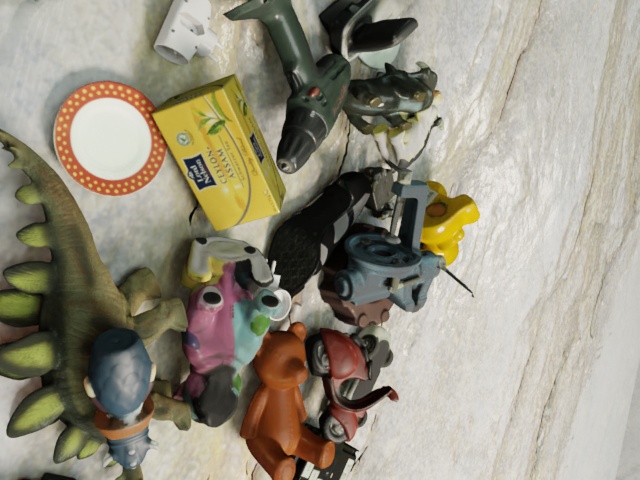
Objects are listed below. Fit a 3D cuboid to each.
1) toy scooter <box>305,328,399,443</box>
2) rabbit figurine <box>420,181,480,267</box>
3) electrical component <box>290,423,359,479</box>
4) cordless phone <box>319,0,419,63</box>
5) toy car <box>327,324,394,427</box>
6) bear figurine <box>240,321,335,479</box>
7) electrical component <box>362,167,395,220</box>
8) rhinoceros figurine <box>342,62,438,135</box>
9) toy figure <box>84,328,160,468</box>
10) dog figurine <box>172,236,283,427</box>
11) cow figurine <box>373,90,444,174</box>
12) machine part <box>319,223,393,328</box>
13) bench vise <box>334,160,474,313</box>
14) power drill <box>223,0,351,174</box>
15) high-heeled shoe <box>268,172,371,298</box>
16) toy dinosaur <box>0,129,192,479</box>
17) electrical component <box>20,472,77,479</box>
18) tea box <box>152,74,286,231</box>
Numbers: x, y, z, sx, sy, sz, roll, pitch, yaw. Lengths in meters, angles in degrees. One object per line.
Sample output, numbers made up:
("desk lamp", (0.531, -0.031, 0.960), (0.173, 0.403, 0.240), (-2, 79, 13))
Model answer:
("toy scooter", (0.054, 0.225, 0.866), (0.135, 0.075, 0.183), (-11, 84, -10))
("rabbit figurine", (0.224, 0.001, 1.014), (0.162, 0.122, 0.173), (-55, 147, -19))
("electrical component", (-0.008, 0.375, 0.893), (0.134, 0.058, 0.115), (43, 66, -39))
("cordless phone", (0.097, -0.323, 0.773), (0.146, 0.184, 0.088), (-44, 121, -10))
("toy car", (0.070, 0.246, 0.947), (0.073, 0.056, 0.201), (40, 71, -46))
("bear figurine", (-0.046, 0.228, 0.787), (0.120, 0.132, 0.195), (2, 102, -45))
("electrical component", (0.106, -0.081, 0.929), (0.078, 0.045, 0.102), (-30, 121, -35))
("rhinoceros figurine", (0.116, -0.237, 0.879), (0.190, 0.112, 0.073), (-18, 142, -25))
("toy figure", (-0.199, 0.164, 0.549), (0.058, 0.064, 0.154), (-85, 179, -65))
("dog figurine", (-0.137, 0.128, 0.703), (0.108, 0.192, 0.219), (6, 123, -26))
("cow figurine", (0.171, -0.194, 0.957), (0.167, 0.068, 0.098), (-44, 130, -25))
("machine part", (0.078, 0.061, 0.922), (0.179, 0.056, 0.179), (-7, 100, -43))
("bench vise", (0.129, 0.005, 0.831), (0.224, 0.129, 0.240), (-4, 117, -24))
("power drill", (-0.038, -0.227, 0.718), (0.207, 0.086, 0.232), (55, 43, -24))
("high-heeled shoe", (-0.002, -0.003, 0.848), (0.248, 0.086, 0.145), (-58, 164, 3))
("toy dinosaur", (-0.252, 0.104, 0.585), (0.198, 0.105, 0.470), (-17, 108, -40))
("electrical component", (-0.313, 0.305, 0.619), (0.094, 0.021, 0.063), (39, 71, -40))
("tea box", (-0.119, -0.105, 0.669), (0.068, 0.098, 0.169), (-81, 150, -57))
